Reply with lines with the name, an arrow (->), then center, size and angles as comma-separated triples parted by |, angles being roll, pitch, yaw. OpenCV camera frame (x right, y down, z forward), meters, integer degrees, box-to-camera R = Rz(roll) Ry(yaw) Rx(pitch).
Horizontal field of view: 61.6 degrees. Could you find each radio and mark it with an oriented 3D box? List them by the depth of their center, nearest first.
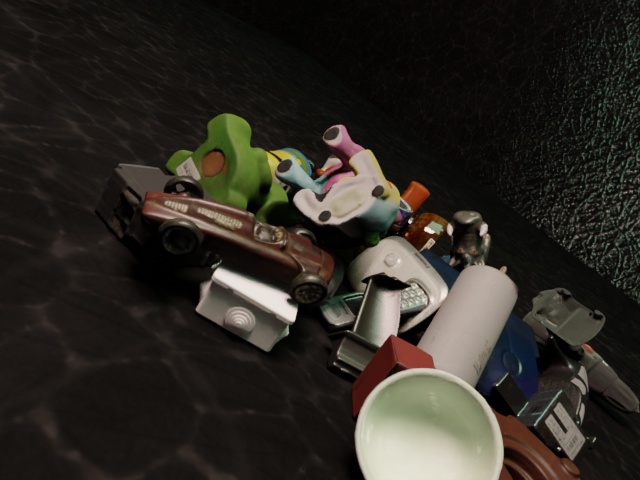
radio -> 0.223, 0.113, 0.838 | 0.230, 0.073, 0.131 | 39, 20, 9

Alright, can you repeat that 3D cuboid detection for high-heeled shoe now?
high-heeled shoe -> 0.350, 0.249, 0.773 | 0.145, 0.086, 0.249 | 63, 35, -20

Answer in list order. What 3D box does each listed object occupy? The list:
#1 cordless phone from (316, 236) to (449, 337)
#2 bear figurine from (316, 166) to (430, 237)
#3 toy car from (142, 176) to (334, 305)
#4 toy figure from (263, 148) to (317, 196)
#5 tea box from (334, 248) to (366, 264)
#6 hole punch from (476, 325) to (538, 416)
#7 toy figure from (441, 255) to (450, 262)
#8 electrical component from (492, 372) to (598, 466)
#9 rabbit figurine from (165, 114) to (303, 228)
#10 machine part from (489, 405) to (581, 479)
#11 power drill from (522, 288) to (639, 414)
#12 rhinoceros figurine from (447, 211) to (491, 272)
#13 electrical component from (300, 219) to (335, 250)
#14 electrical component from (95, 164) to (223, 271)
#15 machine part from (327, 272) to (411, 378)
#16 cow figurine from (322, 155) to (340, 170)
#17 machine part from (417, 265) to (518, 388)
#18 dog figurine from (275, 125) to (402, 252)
cordless phone -> 0.062, 0.067, 0.708 | 0.184, 0.088, 0.147 | -4, 39, -30
bear figurine -> 0.092, -0.095, 1.040 | 0.196, 0.132, 0.120 | 41, -6, 8
toy car -> -0.072, -0.003, 0.525 | 0.202, 0.053, 0.089 | 26, 31, -25
toy figure -> -0.070, -0.111, 0.888 | 0.089, 0.082, 0.180 | 26, 23, 10
tea box -> 0.054, -0.028, 0.901 | 0.098, 0.068, 0.169 | 38, 19, 7
hole punch -> 0.224, 0.167, 0.698 | 0.142, 0.092, 0.116 | 30, 24, -20
toy figure -> 0.294, 0.076, 1.053 | 0.155, 0.058, 0.064 | 47, -14, 36
electrical component -> 0.258, 0.208, 0.626 | 0.075, 0.048, 0.119 | -27, 83, -34
rabbit figurine -> -0.087, -0.064, 0.712 | 0.159, 0.121, 0.170 | 50, 10, 28
machine part -> 0.190, 0.239, 0.525 | 0.179, 0.056, 0.179 | 28, 21, -12
power drill -> 0.442, 0.181, 0.917 | 0.232, 0.086, 0.207 | 44, -2, 42
rhinoceros figurine -> 0.255, 0.033, 0.937 | 0.073, 0.190, 0.112 | 6, 33, 23
electrical component -> -0.002, -0.003, 0.775 | 0.078, 0.045, 0.102 | 51, 17, 6
electrical component -> -0.170, -0.030, 0.586 | 0.134, 0.058, 0.115 | 43, 20, 21
machine part -> 0.059, 0.096, 0.605 | 0.084, 0.039, 0.139 | 27, 54, -4
cow figurine -> 0.084, -0.127, 1.130 | 0.167, 0.098, 0.068 | 35, 14, 3
machine part -> 0.167, 0.110, 0.628 | 0.079, 0.079, 0.243 | 37, 53, 7
dog figurine -> 0.053, -0.036, 0.699 | 0.192, 0.108, 0.219 | 55, 8, 36
